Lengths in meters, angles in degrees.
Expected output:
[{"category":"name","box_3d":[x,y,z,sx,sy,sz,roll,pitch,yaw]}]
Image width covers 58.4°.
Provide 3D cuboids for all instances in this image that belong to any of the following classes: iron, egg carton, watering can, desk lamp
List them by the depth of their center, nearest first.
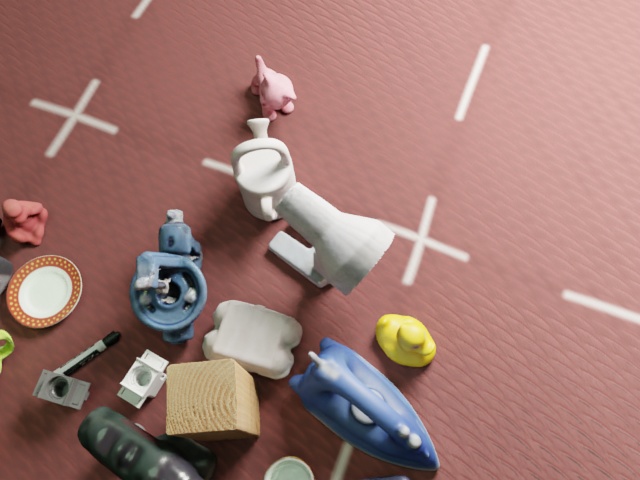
[{"category":"iron","box_3d":[0.077,0.248,0.839,0.258,0.141,0.119,35,74,15]},{"category":"desk lamp","box_3d":[0.008,0.003,0.898,0.203,0.213,0.118,34,74,15]},{"category":"egg carton","box_3d":[-0.108,0.158,0.921,0.150,0.069,0.107,14,70,8]},{"category":"watering can","box_3d":[-0.097,-0.122,0.961,0.101,0.194,0.172,-28,70,-8]}]

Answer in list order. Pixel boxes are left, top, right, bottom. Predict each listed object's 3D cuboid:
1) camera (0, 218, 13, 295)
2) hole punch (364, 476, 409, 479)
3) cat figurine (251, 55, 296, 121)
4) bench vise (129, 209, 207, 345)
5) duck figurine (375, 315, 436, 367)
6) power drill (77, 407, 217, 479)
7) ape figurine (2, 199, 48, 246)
[{"category":"camera","box_3d":[-0.602,0.011,0.982,0.143,0.101,0.137,20,71,10]},{"category":"hole punch","box_3d":[0.088,0.394,0.810,0.101,0.091,0.108,-8,69,0]},{"category":"cat figurine","box_3d":[-0.090,-0.287,1.065,0.067,0.118,0.127,-25,70,-7]},{"category":"bench vise","box_3d":[-0.250,0.044,0.890,0.121,0.220,0.207,-20,69,-5]},{"category":"duck figurine","box_3d":[0.137,0.153,0.903,0.104,0.086,0.077,33,74,14]},{"category":"power drill","box_3d":[-0.214,0.311,0.792,0.229,0.208,0.076,26,72,12]},{"category":"ape figurine","box_3d":[-0.523,-0.040,1.003,0.078,0.092,0.076,-42,73,-13]}]
